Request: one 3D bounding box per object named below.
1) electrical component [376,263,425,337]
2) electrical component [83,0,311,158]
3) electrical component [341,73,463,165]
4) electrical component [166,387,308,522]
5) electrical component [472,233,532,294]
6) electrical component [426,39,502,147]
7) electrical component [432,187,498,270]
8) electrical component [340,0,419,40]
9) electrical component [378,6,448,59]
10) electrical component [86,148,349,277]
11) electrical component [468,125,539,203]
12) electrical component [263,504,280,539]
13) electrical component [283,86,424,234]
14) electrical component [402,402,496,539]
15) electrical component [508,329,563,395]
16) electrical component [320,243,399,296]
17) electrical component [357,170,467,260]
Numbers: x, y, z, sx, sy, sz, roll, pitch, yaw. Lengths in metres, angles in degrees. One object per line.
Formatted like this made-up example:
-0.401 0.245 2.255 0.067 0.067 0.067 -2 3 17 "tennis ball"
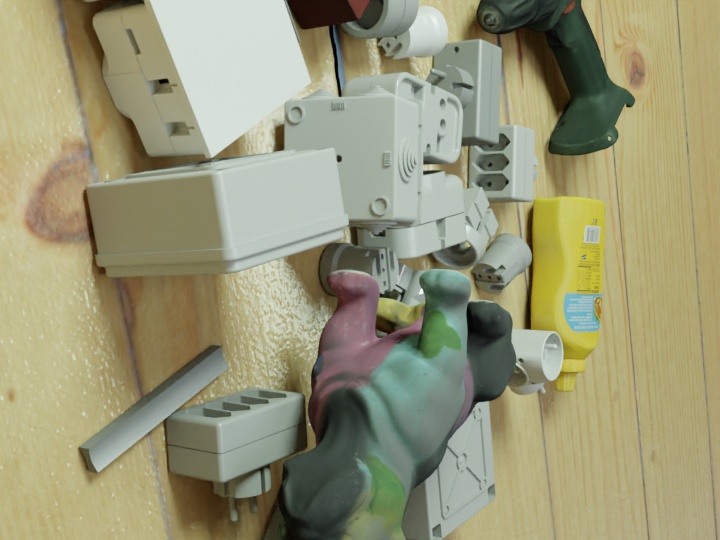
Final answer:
0.042 0.038 0.841 0.078 0.058 0.057 33 67 -27 "electrical component"
-0.109 -0.171 0.622 0.105 0.060 0.186 -46 127 -43 "electrical component"
0.029 -0.112 0.816 0.095 0.059 0.053 11 82 -54 "electrical component"
-0.077 0.122 0.689 0.083 0.047 0.075 -12 102 -53 "electrical component"
0.128 -0.005 0.977 0.046 0.040 0.040 -44 126 -36 "electrical component"
0.079 -0.149 0.896 0.076 0.047 0.083 4 88 -54 "electrical component"
0.087 -0.034 0.914 0.066 0.048 0.055 61 38 -35 "electrical component"
0.017 -0.244 0.802 0.074 0.052 0.138 -21 108 -52 "electrical component"
0.040 -0.186 0.848 0.046 0.040 0.040 -22 109 -46 "electrical component"
-0.082 -0.035 0.624 0.109 0.109 0.056 -20 105 -52 "electrical component"
0.138 -0.094 0.979 0.077 0.047 0.065 2 90 -54 "electrical component"
-0.023 0.219 0.759 0.108 0.056 0.108 50 53 -43 "electrical component"
-0.006 -0.074 0.738 0.048 0.100 0.099 -2 93 -67 "electrical component"
0.059 0.151 0.871 0.109 0.056 0.108 -18 106 -53 "electrical component"
0.144 0.087 0.970 0.079 0.077 0.044 58 47 -38 "electrical component"
0.000 0.000 0.792 0.040 0.046 0.040 -3 94 -54 "electrical component"
0.040 -0.045 0.839 0.095 0.054 0.059 -18 106 -53 "electrical component"
